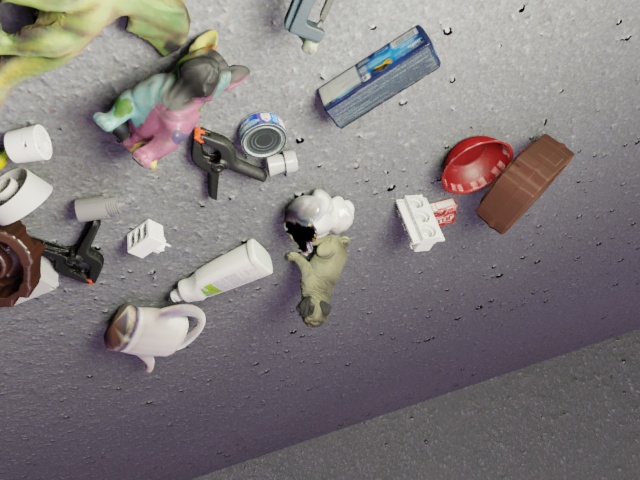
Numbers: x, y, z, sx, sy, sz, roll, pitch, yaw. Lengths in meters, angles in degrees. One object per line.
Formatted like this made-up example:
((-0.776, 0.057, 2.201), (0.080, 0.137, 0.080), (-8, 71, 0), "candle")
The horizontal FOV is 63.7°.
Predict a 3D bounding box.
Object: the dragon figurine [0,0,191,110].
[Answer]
((-0.283, -0.280, 0.661), (0.243, 0.124, 0.403), (1, 151, -39), "dragon figurine")

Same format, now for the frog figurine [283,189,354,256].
((0.003, -0.056, 1.112), (0.162, 0.124, 0.134), (-41, 147, -33), "frog figurine")

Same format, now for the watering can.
((-0.441, 0.256, 1.313), (0.223, 0.106, 0.342), (18, 132, -39), "watering can")
